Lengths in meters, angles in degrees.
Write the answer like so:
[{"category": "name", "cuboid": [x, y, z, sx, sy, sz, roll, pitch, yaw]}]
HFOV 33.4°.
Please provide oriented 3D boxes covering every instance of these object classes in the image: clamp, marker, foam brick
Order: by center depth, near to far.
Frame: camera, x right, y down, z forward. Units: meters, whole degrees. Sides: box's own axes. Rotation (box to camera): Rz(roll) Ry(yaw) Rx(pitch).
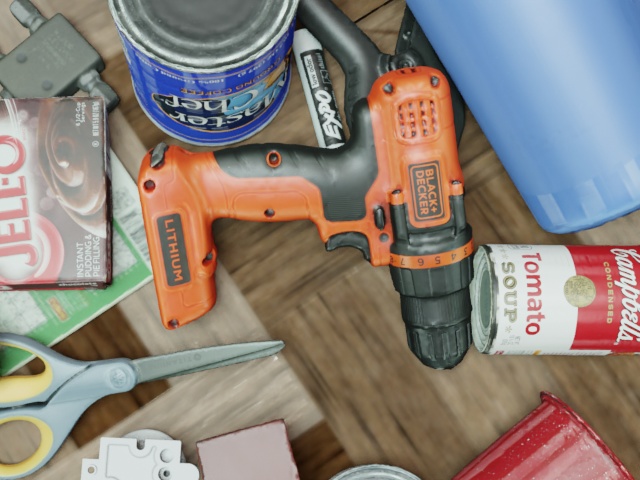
[{"category": "foam brick", "cuboid": [-0.038, 0.133, 0.605, 0.051, 0.078, 0.053, -14, 80, -5]}, {"category": "clamp", "cuboid": [0.036, -0.108, 0.670, 0.120, 0.039, 0.171, -6, 78, -14]}, {"category": "marker", "cuboid": [0.004, -0.076, 0.677, 0.020, 0.020, 0.121, -13, 81, -6]}]

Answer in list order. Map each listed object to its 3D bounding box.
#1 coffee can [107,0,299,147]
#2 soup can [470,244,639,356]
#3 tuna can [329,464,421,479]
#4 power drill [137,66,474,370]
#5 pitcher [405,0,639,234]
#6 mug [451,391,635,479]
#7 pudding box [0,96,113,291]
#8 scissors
[{"category": "coffee can", "cuboid": [-0.065, -0.122, 0.619, 0.102, 0.140, 0.103, 1, 79, -4]}, {"category": "soup can", "cuboid": [0.146, 0.036, 0.642, 0.102, 0.068, 0.068, 1, 79, -3]}, {"category": "tuna can", "cuboid": [0.032, 0.175, 0.624, 0.086, 0.034, 0.086, 1, 79, -4]}, {"category": "power drill", "cuboid": [-0.004, 0.001, 0.625, 0.187, 0.057, 0.184, -9, 106, -2]}, {"category": "pitcher", "cuboid": [0.132, -0.135, 0.637, 0.149, 0.145, 0.243, -30, 95, -11]}, {"category": "mug", "cuboid": [0.133, 0.156, 0.615, 0.081, 0.093, 0.117, -38, 120, -5]}, {"category": "pudding box", "cuboid": [-0.169, -0.026, 0.630, 0.090, 0.039, 0.113, -2, 79, -4]}, {"category": "scissors", "cuboid": [-0.124, 0.097, 0.620, 0.201, 0.016, 0.096, 4, 100, -1]}]
